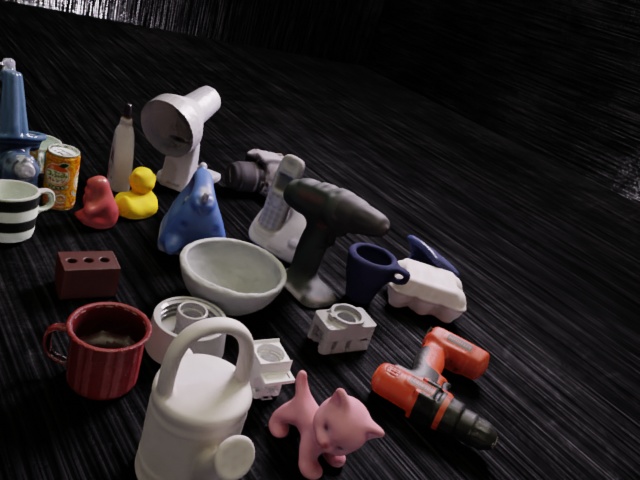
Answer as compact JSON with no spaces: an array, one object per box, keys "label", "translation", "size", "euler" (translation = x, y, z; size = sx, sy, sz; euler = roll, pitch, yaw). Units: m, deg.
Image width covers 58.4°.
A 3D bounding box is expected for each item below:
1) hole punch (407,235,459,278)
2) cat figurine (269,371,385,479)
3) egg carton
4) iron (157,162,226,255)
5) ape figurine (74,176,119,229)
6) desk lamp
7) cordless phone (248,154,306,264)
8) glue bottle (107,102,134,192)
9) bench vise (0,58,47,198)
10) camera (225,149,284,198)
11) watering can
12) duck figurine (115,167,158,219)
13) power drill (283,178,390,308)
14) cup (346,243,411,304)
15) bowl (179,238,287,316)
[{"label":"hole punch","translation":[0.222,0.045,1.158],"size":[0.101,0.091,0.108],"euler":[0,31,-34]},{"label":"cat figurine","translation":[0.008,0.205,0.658],"size":[0.067,0.118,0.127],"euler":[-7,35,-42]},{"label":"egg carton","translation":[0.197,0.093,1.068],"size":[0.150,0.069,0.107],"euler":[17,25,-3]},{"label":"iron","translation":[-0.219,-0.068,1.029],"size":[0.119,0.141,0.257],"euler":[9,27,-18]},{"label":"ape figurine","translation":[-0.381,-0.068,0.978],"size":[0.076,0.092,0.078],"euler":[15,25,-6]},{"label":"desk lamp","translation":[-0.279,-0.210,1.192],"size":[0.117,0.213,0.203],"euler":[23,25,10]},{"label":"cordless phone","translation":[-0.045,-0.054,1.067],"size":[0.147,0.185,0.094],"euler":[28,27,19]},{"label":"glue bottle","translation":[-0.384,-0.184,1.116],"size":[0.037,0.173,0.078],"euler":[1,30,-33]},{"label":"bench vise","translation":[-0.508,-0.181,0.971],"size":[0.206,0.220,0.122],"euler":[31,28,25]},{"label":"camera","translation":[-0.148,-0.159,1.309],"size":[0.137,0.101,0.142],"euler":[-1,31,-35]},{"label":"watering can","translation":[-0.114,0.164,0.569],"size":[0.172,0.194,0.101],"euler":[33,29,28]},{"label":"duck figurine","translation":[-0.338,-0.093,1.065],"size":[0.077,0.086,0.105],"euler":[21,25,6]},{"label":"power drill","translation":[0.009,0.003,0.960],"size":[0.076,0.208,0.228],"euler":[-6,34,-41]},{"label":"cup","translation":[0.095,0.070,1.016],"size":[0.117,0.095,0.092],"euler":[24,26,11]},{"label":"bowl","translation":[-0.139,0.067,0.888],"size":[0.167,0.075,0.167],"euler":[15,25,-7]}]
